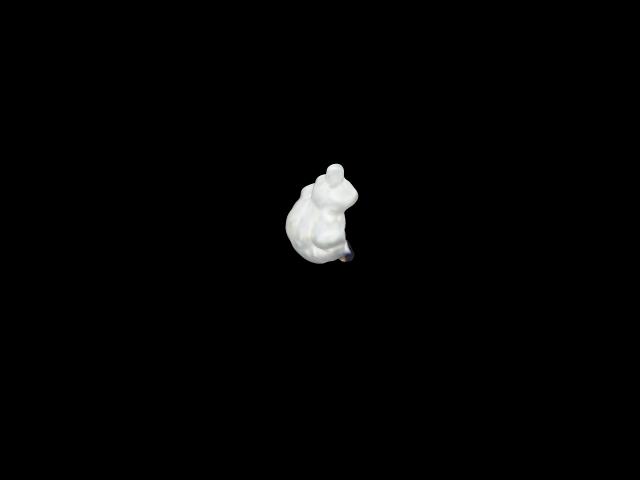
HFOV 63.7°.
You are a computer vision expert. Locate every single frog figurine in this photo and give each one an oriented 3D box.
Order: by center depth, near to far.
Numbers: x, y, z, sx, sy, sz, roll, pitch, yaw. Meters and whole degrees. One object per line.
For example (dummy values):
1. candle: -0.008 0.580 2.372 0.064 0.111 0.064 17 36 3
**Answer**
1. frog figurine: 0.003 -0.043 0.850 0.123 0.141 0.156 -5 -36 -4
